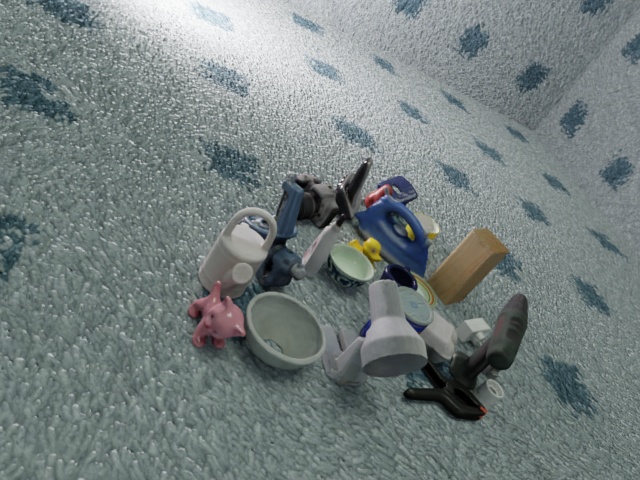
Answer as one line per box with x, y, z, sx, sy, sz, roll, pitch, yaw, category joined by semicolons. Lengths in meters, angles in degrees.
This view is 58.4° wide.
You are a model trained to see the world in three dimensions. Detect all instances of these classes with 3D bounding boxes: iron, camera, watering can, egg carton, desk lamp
0.224;-0.020;1.566;0.258;0.141;0.119;44;32;14;iron
-0.035;-0.107;1.472;0.137;0.100;0.143;-11;54;-50;camera
-0.149;0.022;1.101;0.101;0.194;0.172;8;41;-37;watering can
0.253;0.217;1.348;0.150;0.069;0.107;38;31;3;egg carton
0.096;0.191;1.093;0.118;0.213;0.203;15;37;-30;desk lamp

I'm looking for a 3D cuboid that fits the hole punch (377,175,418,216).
0.235;-0.142;1.788;0.101;0.091;0.108;-4;49;-47;hole punch

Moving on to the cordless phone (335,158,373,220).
0.107;-0.160;1.598;0.094;0.185;0.148;33;31;-4;cordless phone

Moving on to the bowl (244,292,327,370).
-0.077;0.182;1.072;0.168;0.074;0.167;25;33;-17;bowl

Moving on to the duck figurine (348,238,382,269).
0.116;0.031;1.448;0.078;0.086;0.104;-2;48;-45;duck figurine

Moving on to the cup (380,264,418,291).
0.178;0.114;1.388;0.091;0.095;0.118;37;31;3;cup

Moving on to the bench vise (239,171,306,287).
-0.071;-0.021;1.207;0.207;0.219;0.122;45;32;14;bench vise

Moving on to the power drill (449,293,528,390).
0.395;0.240;1.319;0.075;0.208;0.230;37;31;2;power drill

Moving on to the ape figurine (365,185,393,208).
0.184;-0.126;1.715;0.076;0.092;0.078;38;31;4;ape figurine

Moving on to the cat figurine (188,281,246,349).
-0.175;0.131;1.004;0.067;0.117;0.127;12;38;-33;cat figurine

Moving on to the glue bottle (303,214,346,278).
0.012;0.005;1.299;0.037;0.173;0.078;27;32;-14;glue bottle
